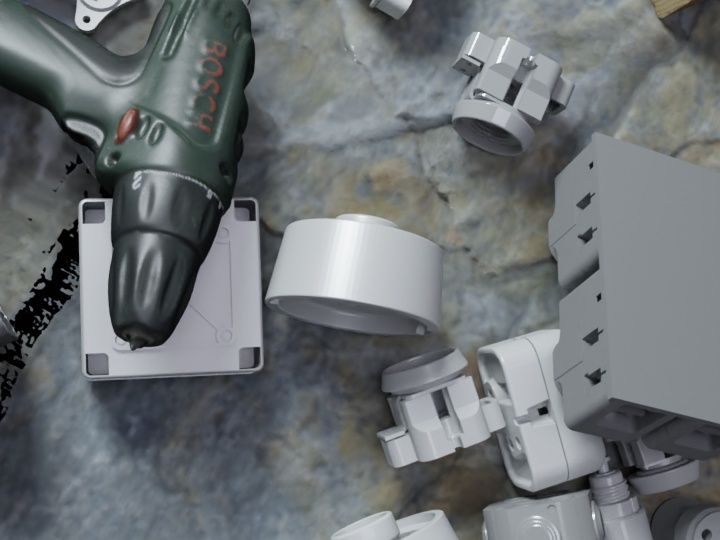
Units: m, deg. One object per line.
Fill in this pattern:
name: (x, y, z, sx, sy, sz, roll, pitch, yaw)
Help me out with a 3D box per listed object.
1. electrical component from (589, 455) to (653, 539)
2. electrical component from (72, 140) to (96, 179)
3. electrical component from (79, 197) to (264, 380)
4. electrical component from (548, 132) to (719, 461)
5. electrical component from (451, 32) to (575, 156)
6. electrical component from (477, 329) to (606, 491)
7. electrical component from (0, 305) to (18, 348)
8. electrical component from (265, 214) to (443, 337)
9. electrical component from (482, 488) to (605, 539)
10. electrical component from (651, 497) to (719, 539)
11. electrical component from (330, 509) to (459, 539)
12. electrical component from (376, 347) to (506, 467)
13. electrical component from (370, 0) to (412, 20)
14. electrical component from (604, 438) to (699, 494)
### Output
electrical component: (0.169, 0.162, 0.714, 0.040, 0.040, 0.078, -14, 89, -13)
electrical component: (-0.149, -0.079, 0.666, 0.046, 0.040, 0.040, -35, 93, -18)
electrical component: (-0.116, 0.011, 0.657, 0.109, 0.056, 0.108, -1, 86, -12)
electrical component: (0.182, 0.017, 0.682, 0.105, 0.060, 0.186, 15, 57, -17)
electrical component: (0.095, -0.112, 0.711, 0.078, 0.058, 0.057, 26, 78, -9)
electrical component: (0.121, 0.089, 0.702, 0.059, 0.054, 0.095, -15, 89, -13)
electrical component: (-0.238, 0.018, 0.602, 0.057, 0.113, 0.078, -28, 92, -15)
electrical component: (0.000, 0.000, 0.659, 0.108, 0.108, 0.060, 12, 77, -11)
electrical component: (0.117, 0.170, 0.683, 0.080, 0.080, 0.051, -8, 82, -12)
electrical component: (0.227, 0.177, 0.717, 0.045, 0.055, 0.045, 1, 86, -12)
electrical component: (0.012, 0.181, 0.648, 0.108, 0.108, 0.060, -22, 84, -13)
electrical component: (0.047, 0.084, 0.686, 0.078, 0.058, 0.057, -19, 93, -12)
electrical component: (0.019, -0.213, 0.703, 0.057, 0.058, 0.078, 28, 81, -11)
electrical component: (0.198, 0.117, 0.721, 0.066, 0.048, 0.055, -16, 83, -15)
